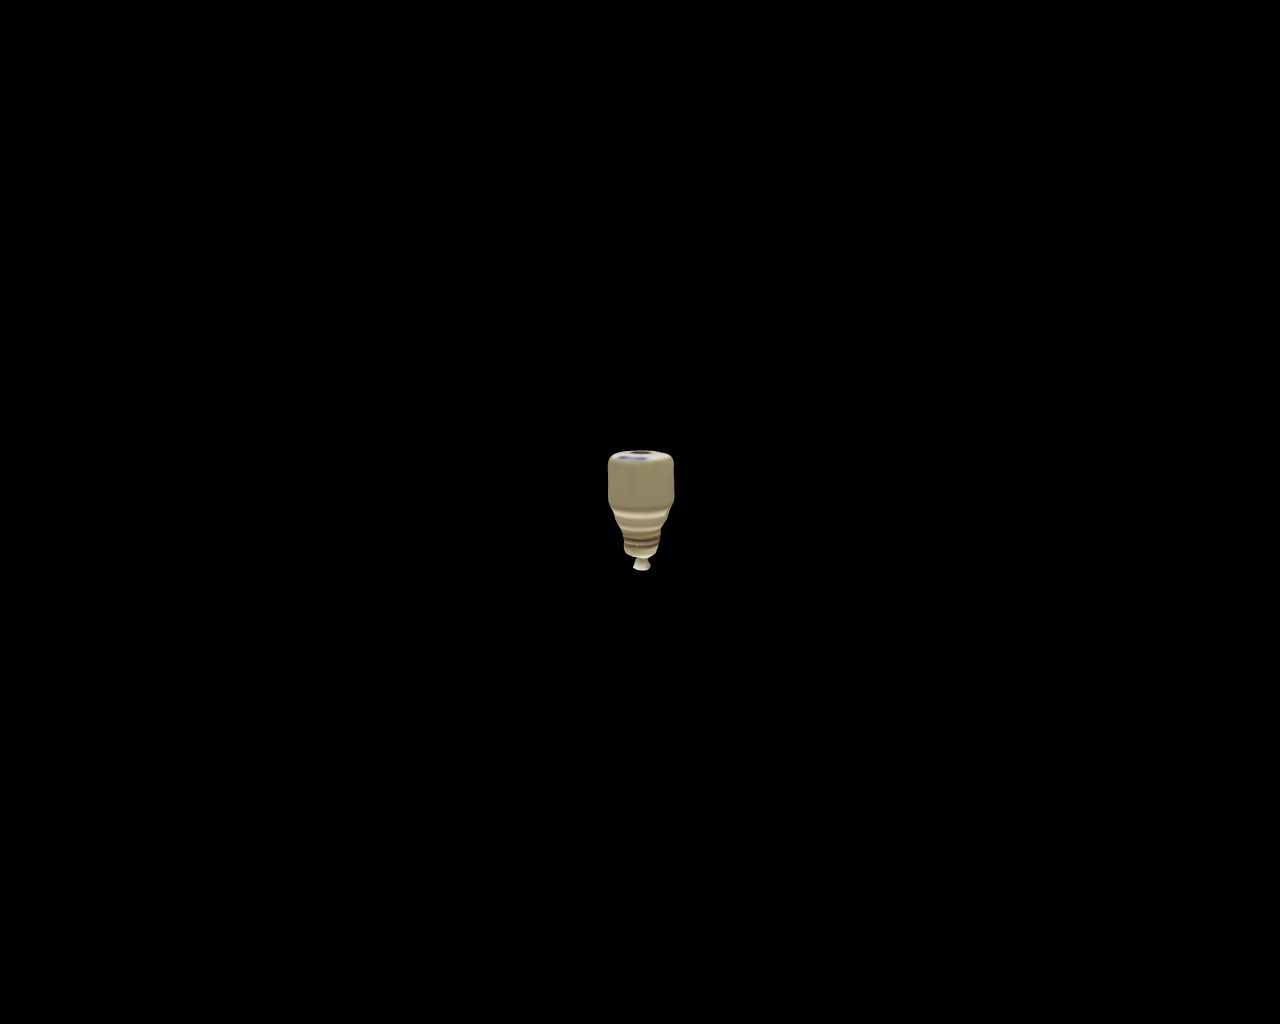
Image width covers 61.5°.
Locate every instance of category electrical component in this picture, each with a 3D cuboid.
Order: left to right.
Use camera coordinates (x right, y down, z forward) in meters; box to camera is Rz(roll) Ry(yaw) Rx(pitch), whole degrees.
[{"bbox_3d":[0.001,-0.003,0.650,0.040,0.078,0.040,0,11,0],"label":"electrical component"}]
